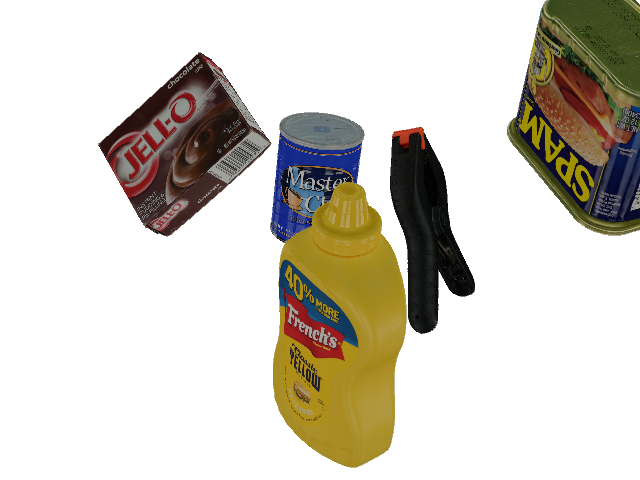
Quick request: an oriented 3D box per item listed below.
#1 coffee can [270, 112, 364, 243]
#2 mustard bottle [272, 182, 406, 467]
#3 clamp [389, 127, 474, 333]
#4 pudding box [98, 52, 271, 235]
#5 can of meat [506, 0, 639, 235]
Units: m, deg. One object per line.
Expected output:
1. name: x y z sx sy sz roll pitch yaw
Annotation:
1. coffee can: -0.005 -0.074 1.313 0.102 0.140 0.103 5 28 -3
2. mustard bottle: 0.012 0.047 0.665 0.058 0.192 0.096 -21 44 -29
3. clamp: 0.088 -0.007 0.913 0.039 0.171 0.120 -13 17 24
4. pudding box: -0.104 -0.073 0.813 0.113 0.090 0.039 -39 -29 9
5. can of meat: 0.145 -0.068 0.543 0.057 0.084 0.102 -14 47 -18
